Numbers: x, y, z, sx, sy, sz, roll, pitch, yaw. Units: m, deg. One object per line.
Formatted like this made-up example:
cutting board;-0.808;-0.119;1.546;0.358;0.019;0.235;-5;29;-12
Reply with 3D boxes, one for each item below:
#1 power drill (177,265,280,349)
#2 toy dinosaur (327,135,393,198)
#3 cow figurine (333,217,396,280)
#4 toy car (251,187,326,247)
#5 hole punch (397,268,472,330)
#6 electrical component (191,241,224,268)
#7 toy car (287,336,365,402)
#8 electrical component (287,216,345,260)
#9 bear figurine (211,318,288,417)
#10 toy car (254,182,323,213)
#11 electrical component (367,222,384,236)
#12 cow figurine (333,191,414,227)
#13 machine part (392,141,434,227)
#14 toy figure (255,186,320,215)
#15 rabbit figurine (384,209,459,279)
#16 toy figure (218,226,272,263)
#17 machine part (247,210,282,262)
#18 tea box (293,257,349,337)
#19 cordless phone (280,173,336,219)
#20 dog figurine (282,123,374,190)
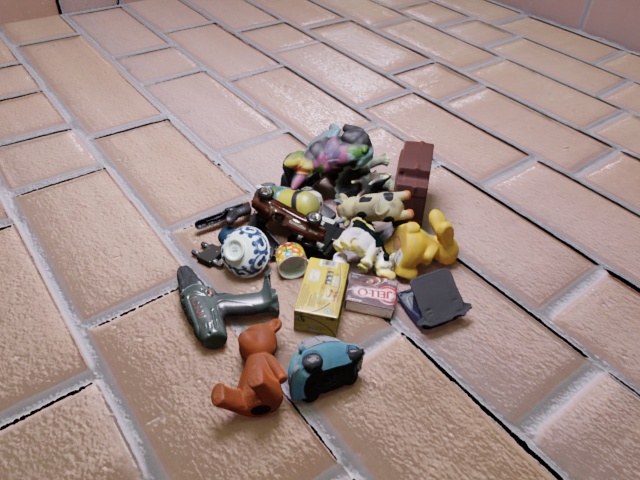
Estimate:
power drill;-0.200;0.121;1.176;0.207;0.085;0.232;-7;44;-17
toy dinosaur;0.080;-0.214;1.557;0.192;0.131;0.405;-18;39;-23
cow figurine;0.123;0.027;1.274;0.167;0.068;0.098;39;68;-4
toy car;-0.078;-0.051;1.274;0.202;0.089;0.053;30;40;17
hole punch;0.247;0.137;1.196;0.142;0.092;0.116;-14;74;-23
electrical component;-0.264;0.036;1.310;0.094;0.021;0.063;23;44;22
toy car;0.001;0.233;1.040;0.162;0.109;0.103;-15;40;-25
electrical component;-0.003;-0.004;1.348;0.115;0.058;0.134;23;45;19
bear figurine;-0.128;0.228;1.023;0.120;0.131;0.196;-26;47;17
toy car;-0.087;-0.106;1.422;0.202;0.073;0.056;9;29;23
electrical component;0.116;-0.032;1.401;0.078;0.045;0.102;-34;44;2
cow figurine;0.120;-0.077;1.320;0.127;0.085;0.195;-8;7;-34
machine part;0.242;-0.142;1.413;0.087;0.200;0.201;8;42;8
toy figure;-0.085;-0.092;1.341;0.180;0.089;0.082;22;51;28
rabbit figurine;0.262;0.008;1.302;0.173;0.162;0.122;11;26;-19
toy figure;-0.179;0.017;1.310;0.155;0.064;0.057;30;5;21
machine part;-0.137;-0.009;1.339;0.139;0.084;0.039;49;25;26
tea box;0.006;0.124;1.193;0.098;0.068;0.170;10;43;8
cordless phone;-0.012;-0.131;1.491;0.184;0.088;0.146;36;51;17
dog figurine;0.008;-0.208;1.391;0.192;0.108;0.219;19;46;43
